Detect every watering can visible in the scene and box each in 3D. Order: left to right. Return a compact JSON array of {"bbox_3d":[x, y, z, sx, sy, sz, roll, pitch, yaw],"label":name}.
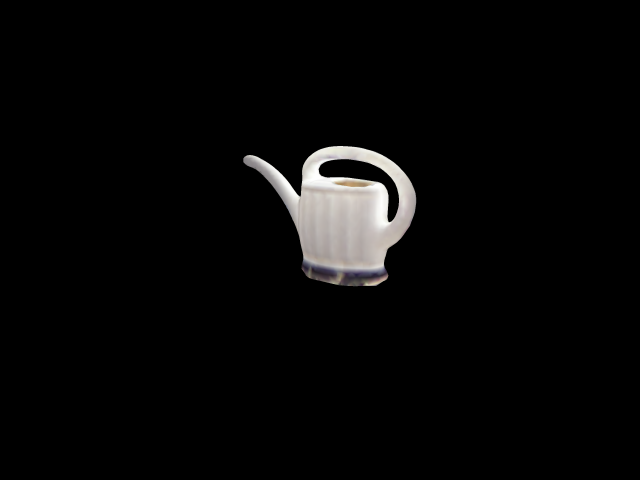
[{"bbox_3d":[0.003,-0.043,0.850,0.348,0.222,0.104,9,13,39],"label":"watering can"}]
